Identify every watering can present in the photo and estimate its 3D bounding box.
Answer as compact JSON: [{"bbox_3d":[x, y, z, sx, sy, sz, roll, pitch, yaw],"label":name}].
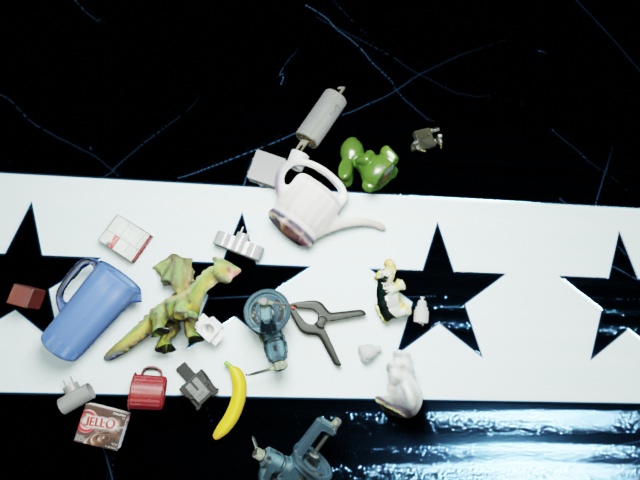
[{"bbox_3d":[0.004,-0.072,1.440,0.346,0.103,0.226,39,78,-7],"label":"watering can"}]

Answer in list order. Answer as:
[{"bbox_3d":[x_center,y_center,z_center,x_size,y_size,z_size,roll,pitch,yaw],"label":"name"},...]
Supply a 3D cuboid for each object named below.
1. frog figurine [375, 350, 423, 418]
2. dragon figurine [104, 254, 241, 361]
[{"bbox_3d":[0.223,0.380,1.363,0.135,0.122,0.162,43,66,-31],"label":"frog figurine"},{"bbox_3d":[-0.395,0.154,1.347,0.408,0.120,0.248,-18,55,13],"label":"dragon figurine"}]
